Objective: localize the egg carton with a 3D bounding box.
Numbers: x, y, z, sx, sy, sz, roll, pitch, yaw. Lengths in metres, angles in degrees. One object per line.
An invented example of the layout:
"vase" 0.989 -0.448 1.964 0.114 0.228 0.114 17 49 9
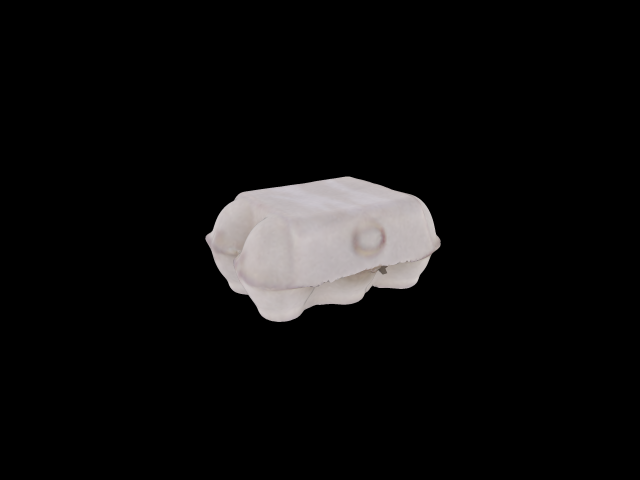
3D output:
"egg carton" 0.004 0.001 0.400 0.151 0.069 0.107 -12 23 -31
